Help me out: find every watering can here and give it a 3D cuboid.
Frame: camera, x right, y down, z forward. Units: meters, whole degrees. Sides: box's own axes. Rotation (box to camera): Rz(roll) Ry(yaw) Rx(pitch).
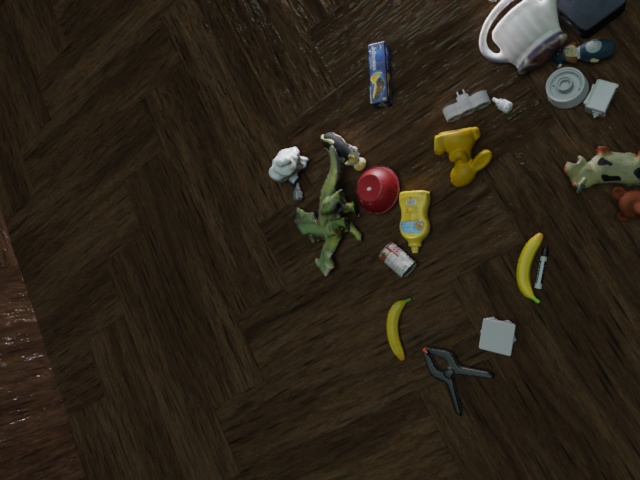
[{"bbox_3d":[0.601,-0.615,1.433,0.341,0.105,0.226,-43,73,44],"label":"watering can"}]

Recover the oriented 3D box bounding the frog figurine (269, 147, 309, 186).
[{"bbox_3d":[-0.123,-0.259,1.756,0.136,0.159,0.124,-39,71,19],"label":"frog figurine"}]

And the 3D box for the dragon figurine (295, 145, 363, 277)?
[{"bbox_3d":[0.005,-0.086,1.713,0.241,0.123,0.412,-14,86,33],"label":"dragon figurine"}]
